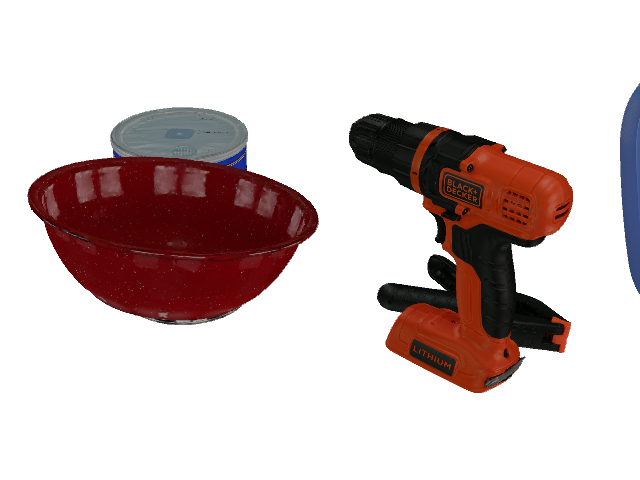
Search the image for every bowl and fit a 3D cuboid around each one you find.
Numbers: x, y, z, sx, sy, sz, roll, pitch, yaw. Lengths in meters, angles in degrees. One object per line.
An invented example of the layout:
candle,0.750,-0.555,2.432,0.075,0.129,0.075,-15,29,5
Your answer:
bowl,-0.084,0.002,0.606,0.162,0.055,0.162,7,20,-3

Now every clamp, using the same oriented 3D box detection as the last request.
clamp,0.149,0.057,0.988,0.172,0.039,0.120,19,30,17

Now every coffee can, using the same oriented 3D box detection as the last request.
coffee can,-0.107,-0.020,0.832,0.103,0.140,0.103,1,28,-1

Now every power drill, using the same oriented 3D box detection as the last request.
power drill,0.092,0.007,0.798,0.185,0.188,0.057,26,38,37

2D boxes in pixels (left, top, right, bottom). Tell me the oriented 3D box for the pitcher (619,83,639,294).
pitcher,0.249,-0.005,0.606,0.149,0.243,0.144,0,22,17
